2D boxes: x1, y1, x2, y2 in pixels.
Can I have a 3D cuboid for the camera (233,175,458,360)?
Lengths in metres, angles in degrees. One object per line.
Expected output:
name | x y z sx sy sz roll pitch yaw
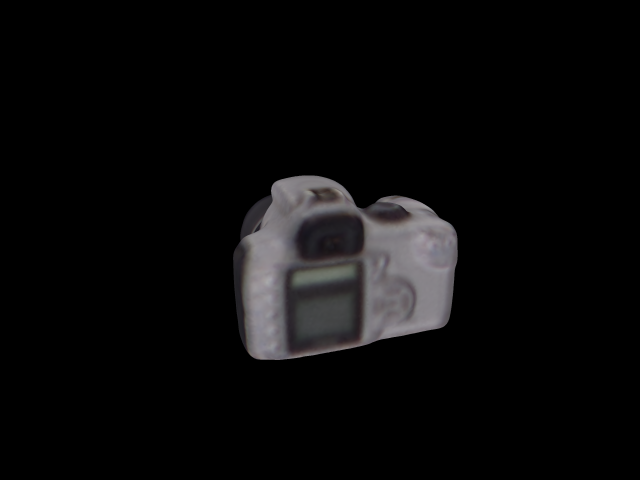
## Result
camera | 0.004 0.001 0.400 0.143 0.101 0.136 -7 21 -18
